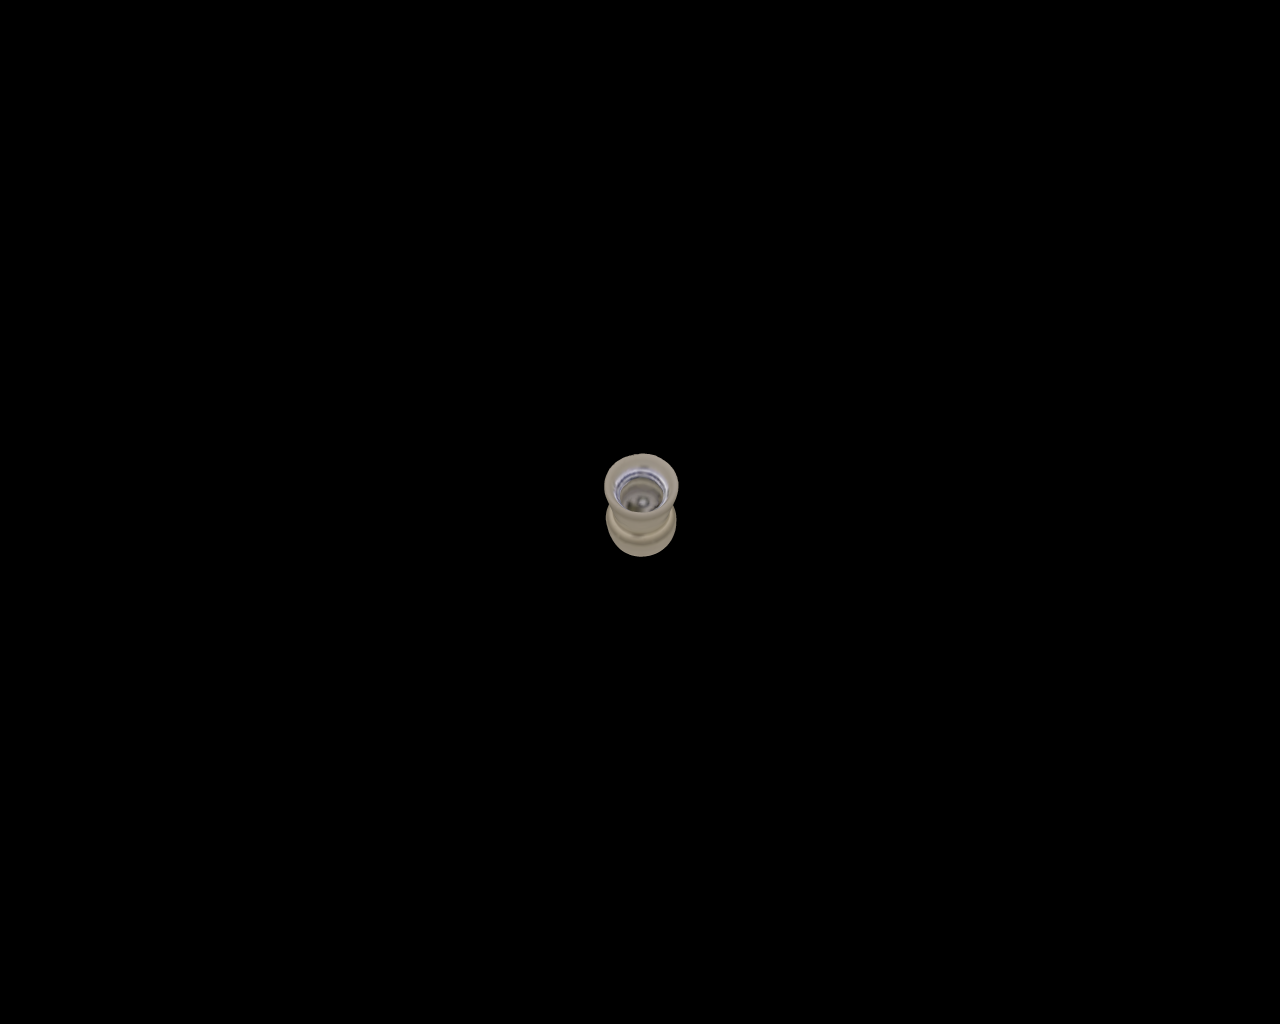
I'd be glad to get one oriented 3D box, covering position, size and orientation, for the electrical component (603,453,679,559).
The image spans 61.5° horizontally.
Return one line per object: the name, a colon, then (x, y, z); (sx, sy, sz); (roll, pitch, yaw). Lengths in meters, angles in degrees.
electrical component: (0.001, -0.003, 0.650); (0.045, 0.045, 0.055); (0, -32, 0)
